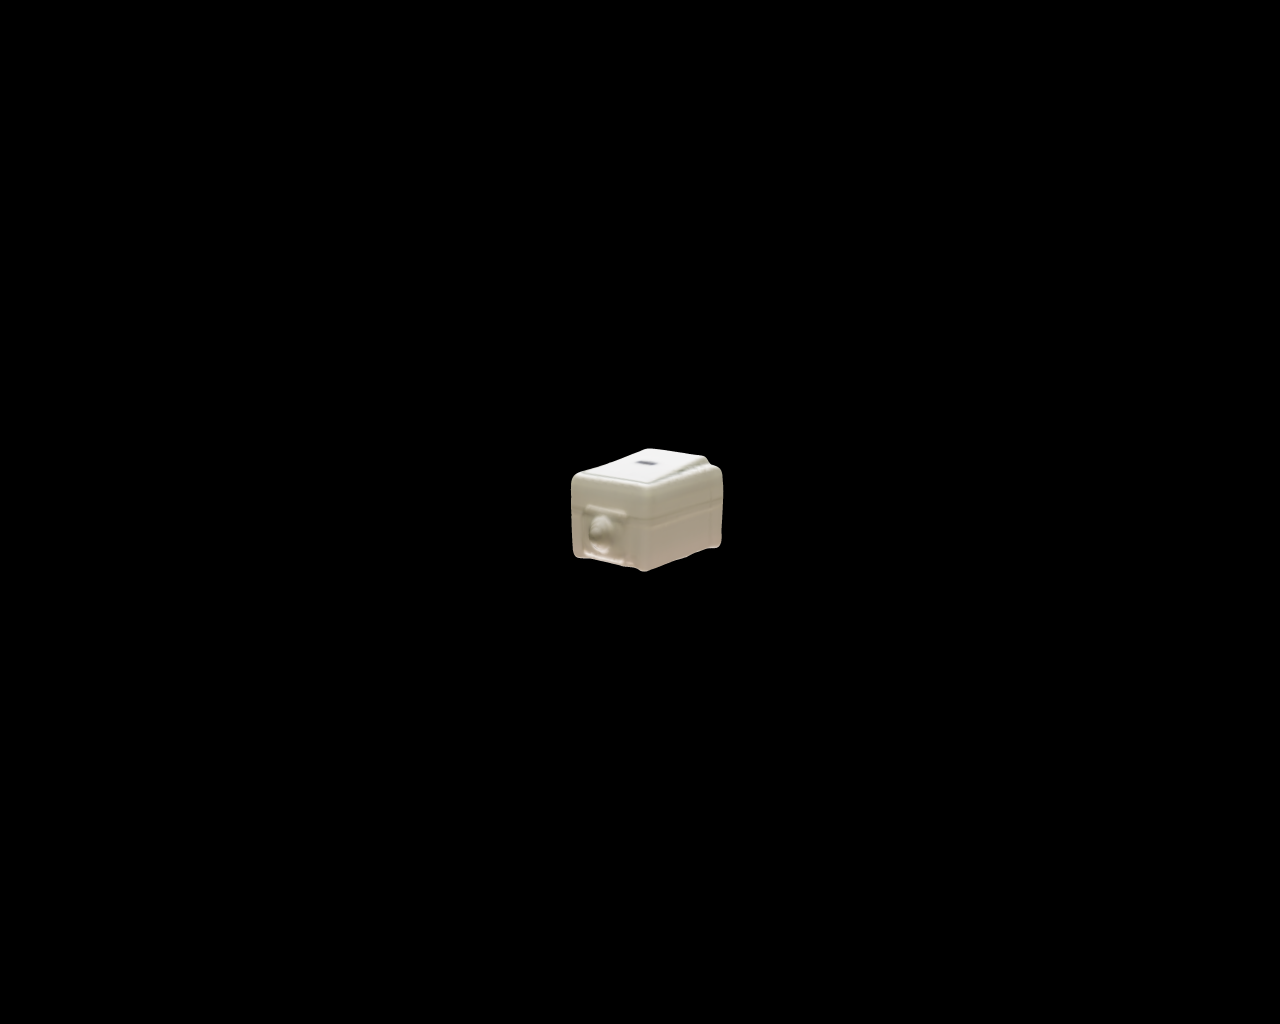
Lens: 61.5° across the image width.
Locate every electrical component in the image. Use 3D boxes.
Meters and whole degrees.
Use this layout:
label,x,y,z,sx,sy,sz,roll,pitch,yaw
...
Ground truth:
label,x,y,z,sx,sy,sz,roll,pitch,yaw
electrical component,0.001,-0.003,0.650,0.062,0.061,0.096,11,17,38
